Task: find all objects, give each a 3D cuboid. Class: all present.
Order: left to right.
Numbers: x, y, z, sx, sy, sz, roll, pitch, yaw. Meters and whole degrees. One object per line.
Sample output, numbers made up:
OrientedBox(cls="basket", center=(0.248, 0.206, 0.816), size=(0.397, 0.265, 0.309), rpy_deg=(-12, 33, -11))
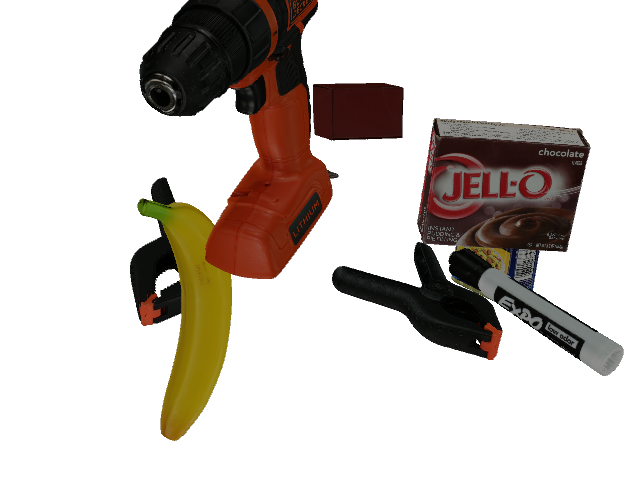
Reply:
OrientedBox(cls="clamp", center=(-0.138, 0.008, 1.072), size=(0.165, 0.036, 0.209), rpy_deg=(19, 39, 17))
OrientedBox(cls="banana", center=(-0.095, 0.051, 0.777), size=(0.069, 0.198, 0.037), rpy_deg=(-16, 28, -28))
OrientedBox(cls="power drill", center=(-0.040, -0.071, 0.621), size=(0.057, 0.188, 0.184), rpy_deg=(16, 43, 19))
OrientedBox(cls="foam brick", center=(0.037, -0.128, 1.054), size=(0.078, 0.051, 0.053), rpy_deg=(-4, 14, -20))
OrientedBox(cls="clamp", center=(0.108, 0.052, 0.996), size=(0.172, 0.039, 0.120), rpy_deg=(31, 43, 33))
OrientedBox(cls="can of meat", center=(0.196, 0.016, 1.189), size=(0.057, 0.084, 0.102), rpy_deg=(-10, 25, -36))
OrientedBox(cls="pudding box", center=(0.133, -0.041, 0.789), size=(0.113, 0.090, 0.039), rpy_deg=(2, 33, -3))
OrientedBox(cls="marker", center=(0.118, 0.037, 0.604), size=(0.020, 0.020, 0.121), rpy_deg=(0, 27, -44))
